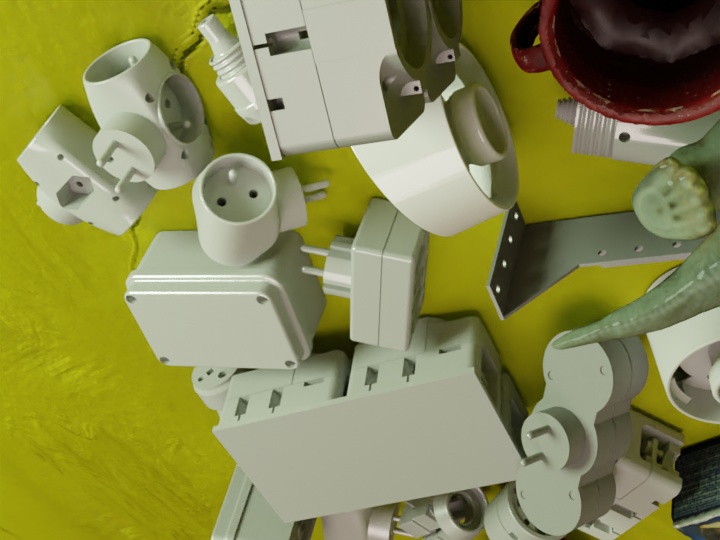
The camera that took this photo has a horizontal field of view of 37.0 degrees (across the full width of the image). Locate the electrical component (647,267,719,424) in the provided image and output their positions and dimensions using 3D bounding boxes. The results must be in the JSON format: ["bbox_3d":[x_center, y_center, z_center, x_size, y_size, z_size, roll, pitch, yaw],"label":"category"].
[{"bbox_3d":[0.219,0.043,0.627,0.099,0.064,0.099,1,138,1],"label":"electrical component"}]

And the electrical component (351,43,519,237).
[{"bbox_3d":[0.037,-0.066,0.545,0.064,0.099,0.099,-18,125,27],"label":"electrical component"}]

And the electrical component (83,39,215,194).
[{"bbox_3d":[-0.125,-0.076,0.607,0.044,0.079,0.077,-7,131,27],"label":"electrical component"}]

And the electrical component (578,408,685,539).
[{"bbox_3d":[0.170,0.138,0.734,0.056,0.050,0.089,26,137,-7],"label":"electrical component"}]

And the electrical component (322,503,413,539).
[{"bbox_3d":[0.008,0.199,0.863,0.079,0.044,0.077,9,136,12],"label":"electrical component"}]

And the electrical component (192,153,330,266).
[{"bbox_3d":[-0.056,-0.039,0.637,0.079,0.043,0.077,-16,166,-13],"label":"electrical component"}]

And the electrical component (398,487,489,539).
[{"bbox_3d":[0.067,0.187,0.828,0.066,0.048,0.055,35,143,-16],"label":"electrical component"}]

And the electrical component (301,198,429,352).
[{"bbox_3d":[0.000,0.000,0.661,0.076,0.047,0.083,11,137,10],"label":"electrical component"}]

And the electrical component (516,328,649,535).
[{"bbox_3d":[0.125,0.101,0.660,0.052,0.074,0.138,29,119,42],"label":"electrical component"}]

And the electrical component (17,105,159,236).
[{"bbox_3d":[-0.178,-0.054,0.677,0.077,0.043,0.079,38,135,-18],"label":"electrical component"}]

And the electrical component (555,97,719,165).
[{"bbox_3d":[0.138,-0.075,0.534,0.081,0.043,0.043,9,136,12],"label":"electrical component"}]

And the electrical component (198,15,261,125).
[{"bbox_3d":[-0.065,-0.111,0.583,0.035,0.035,0.061,-19,122,35],"label":"electrical component"}]

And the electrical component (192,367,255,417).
[{"bbox_3d":[-0.092,0.090,0.790,0.045,0.045,0.055,-8,130,28],"label":"electrical component"}]

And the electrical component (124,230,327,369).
[{"bbox_3d":[-0.088,0.020,0.708,0.113,0.057,0.078,0,133,21],"label":"electrical component"}]

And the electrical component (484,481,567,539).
[{"bbox_3d":[0.124,0.181,0.794,0.055,0.055,0.047,25,141,-5],"label":"electrical component"}]

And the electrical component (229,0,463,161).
[{"bbox_3d":[-0.012,-0.151,0.427,0.060,0.105,0.186,-6,111,22],"label":"electrical component"}]

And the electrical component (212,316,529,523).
[{"bbox_3d":[0.011,0.102,0.734,0.186,0.060,0.105,-15,127,21],"label":"electrical component"}]

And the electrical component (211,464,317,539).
[{"bbox_3d":[-0.069,0.188,0.831,0.057,0.113,0.078,8,136,10],"label":"electrical component"}]
